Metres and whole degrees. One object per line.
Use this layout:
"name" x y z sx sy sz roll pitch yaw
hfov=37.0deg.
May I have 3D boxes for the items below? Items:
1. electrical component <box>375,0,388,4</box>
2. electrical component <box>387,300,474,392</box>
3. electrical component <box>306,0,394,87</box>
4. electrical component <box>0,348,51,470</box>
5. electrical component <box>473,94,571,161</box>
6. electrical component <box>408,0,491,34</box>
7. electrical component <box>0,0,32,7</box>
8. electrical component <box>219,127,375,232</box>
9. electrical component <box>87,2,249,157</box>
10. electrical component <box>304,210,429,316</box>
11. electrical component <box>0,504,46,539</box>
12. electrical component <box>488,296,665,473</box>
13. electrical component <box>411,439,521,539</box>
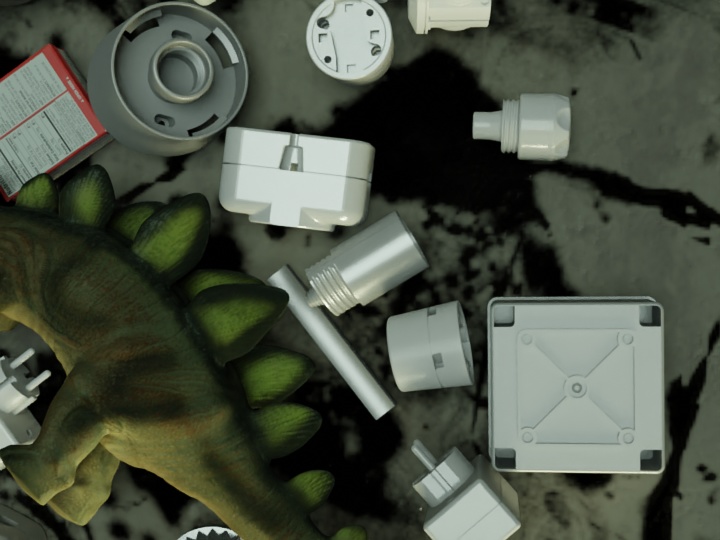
"electrical component" 0.001 -0.197 0.702 0.035 0.035 0.061 -37 62 6
"electrical component" 0.046 0.051 0.699 0.047 0.055 0.055 -11 90 11
"electrical component" -0.004 -0.148 0.704 0.055 0.047 0.055 0 91 7
"electrical component" -0.247 0.084 0.738 0.076 0.047 0.083 -37 87 6
"electrical component" 0.104 -0.092 0.694 0.062 0.043 0.043 2 91 8
"electrical component" 0.056 -0.191 0.681 0.051 0.080 0.080 0 91 2
"electrical component" -0.247 -0.231 0.726 0.108 0.060 0.108 0 91 7
"electrical component" -0.042 -0.058 0.707 0.095 0.054 0.059 7 92 7
"electrical component" -0.125 -0.126 0.711 0.099 0.064 0.099 1 87 -23
"electrical component" 0.000 0.000 0.708 0.081 0.043 0.043 -31 87 6
"electrical component" -0.264 0.216 0.736 0.054 0.059 0.095 26 94 6
"electrical component" 0.136 0.072 0.686 0.109 0.056 0.108 -1 91 7
"electrical component" 0.059 0.138 0.683 0.047 0.083 0.075 -42 86 6
